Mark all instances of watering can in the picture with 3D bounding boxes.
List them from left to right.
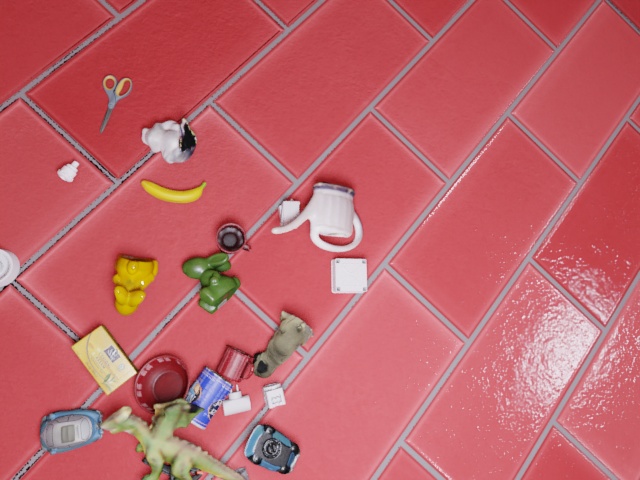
[{"bbox_3d":[0.005,-0.083,1.647,0.346,0.103,0.227,13,73,-35],"label":"watering can"}]

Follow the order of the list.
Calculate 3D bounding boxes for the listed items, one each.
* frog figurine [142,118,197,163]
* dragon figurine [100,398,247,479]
[{"bbox_3d":[-0.475,-0.307,1.617,0.159,0.123,0.138,-6,89,21],"label":"frog figurine"},{"bbox_3d":[-0.373,0.535,1.376,0.410,0.124,0.238,12,114,-9],"label":"dragon figurine"}]
